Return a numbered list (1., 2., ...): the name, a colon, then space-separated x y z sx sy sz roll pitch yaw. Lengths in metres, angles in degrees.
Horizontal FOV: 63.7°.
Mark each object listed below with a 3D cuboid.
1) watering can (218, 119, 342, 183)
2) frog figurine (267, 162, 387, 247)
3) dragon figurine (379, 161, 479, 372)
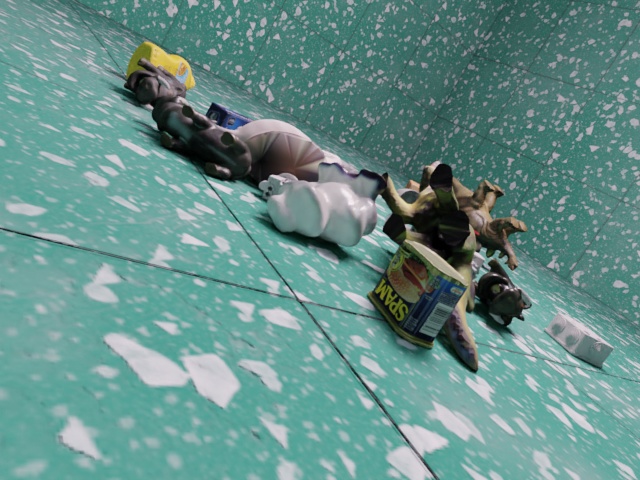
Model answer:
1. watering can: -0.116 -0.167 0.918 0.347 0.103 0.228 12 18 -17
2. frog figurine: 0.002 -0.037 0.726 0.138 0.120 0.162 35 49 18
3. dragon figurine: 0.198 0.026 0.771 0.239 0.121 0.420 40 34 -45
